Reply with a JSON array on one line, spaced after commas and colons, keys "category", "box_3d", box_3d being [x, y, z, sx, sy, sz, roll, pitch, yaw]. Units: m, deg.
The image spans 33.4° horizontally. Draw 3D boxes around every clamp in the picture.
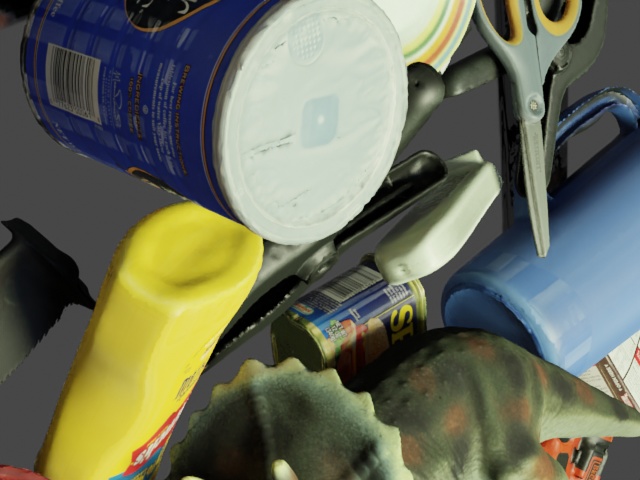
[{"category": "clamp", "box_3d": [0.141, -0.127, 0.717, 0.120, 0.039, 0.171, 34, 74, -41]}, {"category": "clamp", "box_3d": [-0.004, 0.001, 0.588, 0.210, 0.036, 0.164, -44, 165, 4]}]

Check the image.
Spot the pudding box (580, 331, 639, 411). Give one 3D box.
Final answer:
[{"category": "pudding box", "box_3d": [0.242, 0.081, 0.880, 0.090, 0.039, 0.113, 56, 39, -16]}]

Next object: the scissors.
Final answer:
[{"category": "scissors", "box_3d": [0.147, -0.099, 0.688, 0.096, 0.016, 0.202, -23, 99, -27]}]

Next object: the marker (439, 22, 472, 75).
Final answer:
[{"category": "marker", "box_3d": [0.059, -0.091, 0.660, 0.121, 0.020, 0.020, -58, 139, -10]}]

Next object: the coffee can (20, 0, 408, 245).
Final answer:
[{"category": "coffee can", "box_3d": [-0.048, -0.067, 0.460, 0.102, 0.141, 0.103, -23, 123, -40]}]

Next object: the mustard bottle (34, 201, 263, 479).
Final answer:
[{"category": "mustard bottle", "box_3d": [-0.093, 0.076, 0.515, 0.192, 0.058, 0.096, -62, 175, 29]}]

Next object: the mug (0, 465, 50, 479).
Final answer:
[{"category": "mug", "box_3d": [-0.148, 0.162, 0.472, 0.093, 0.082, 0.117, 1, 74, -18]}]

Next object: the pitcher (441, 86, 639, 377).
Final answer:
[{"category": "pitcher", "box_3d": [0.200, 0.004, 0.790, 0.242, 0.149, 0.145, -33, 145, -29]}]

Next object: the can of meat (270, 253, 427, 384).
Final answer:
[{"category": "can of meat", "box_3d": [0.018, 0.071, 0.664, 0.083, 0.058, 0.102, -27, 126, -33]}]

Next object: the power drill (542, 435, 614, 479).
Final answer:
[{"category": "power drill", "box_3d": [0.192, 0.159, 0.894, 0.187, 0.057, 0.184, 26, 84, -49]}]
